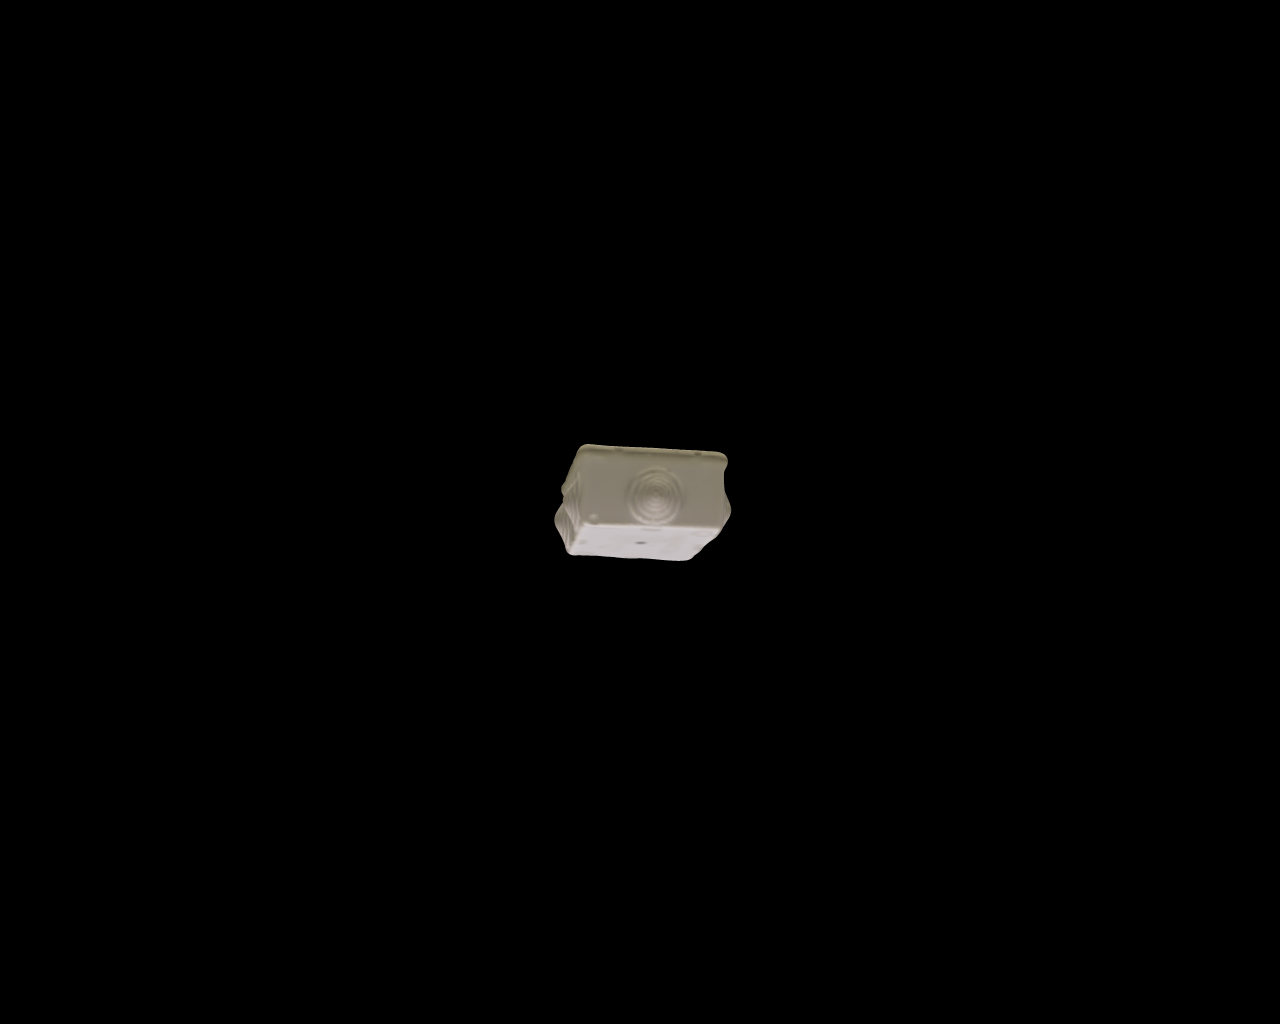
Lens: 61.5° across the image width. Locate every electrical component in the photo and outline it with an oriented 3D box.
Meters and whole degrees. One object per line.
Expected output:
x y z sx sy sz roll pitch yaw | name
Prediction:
0.001 -0.003 0.650 0.100 0.048 0.099 3 -16 -11 | electrical component
